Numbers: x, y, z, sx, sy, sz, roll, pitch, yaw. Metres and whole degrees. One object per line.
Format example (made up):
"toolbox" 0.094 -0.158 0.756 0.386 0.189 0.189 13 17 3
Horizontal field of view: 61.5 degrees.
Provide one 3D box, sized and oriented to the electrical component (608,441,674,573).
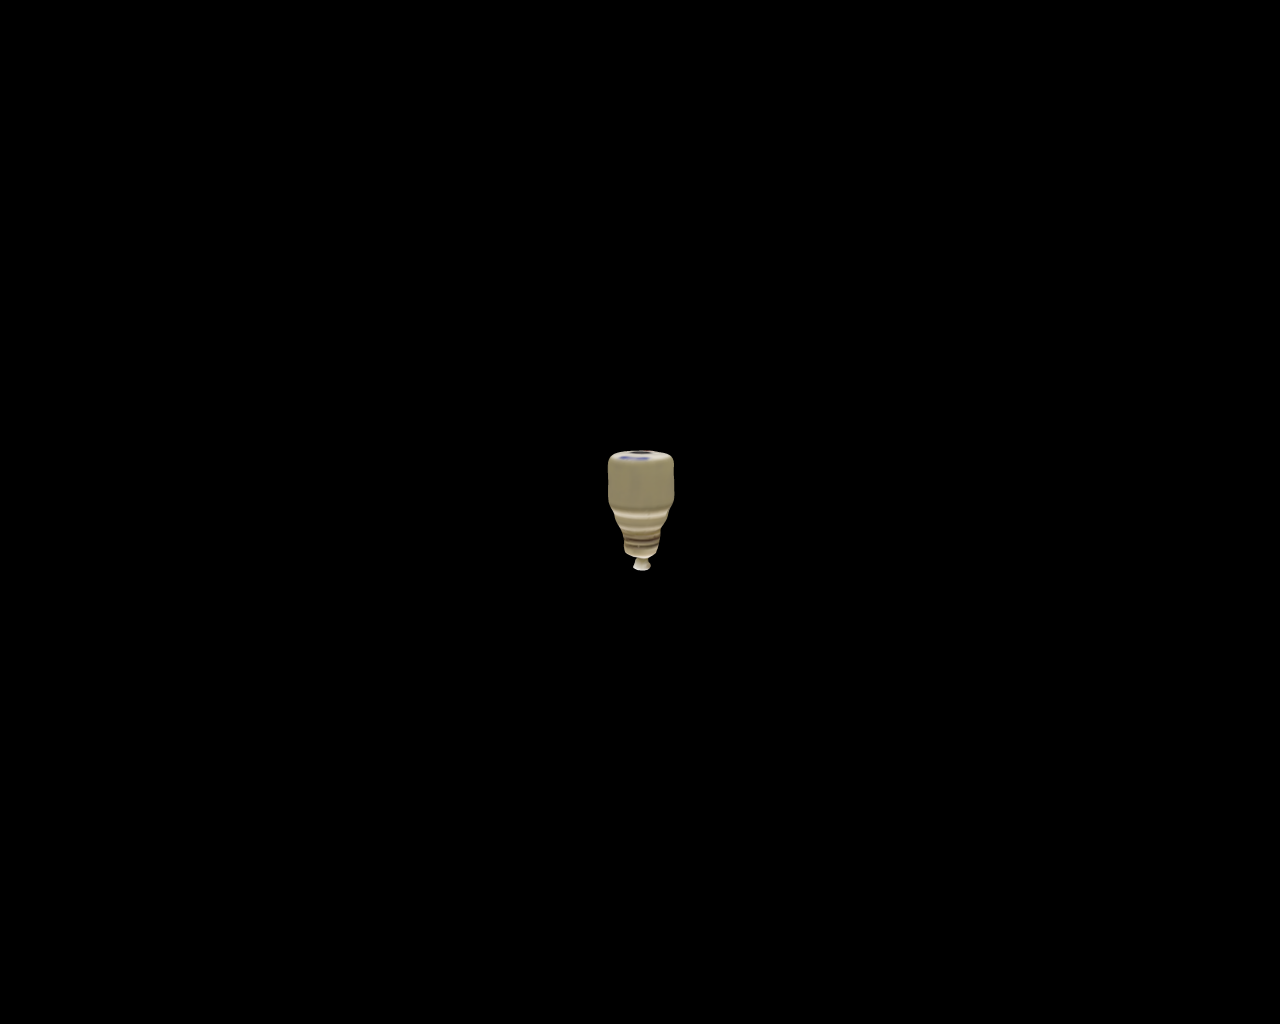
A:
"electrical component" 0.001 -0.003 0.650 0.040 0.078 0.040 0 11 0
